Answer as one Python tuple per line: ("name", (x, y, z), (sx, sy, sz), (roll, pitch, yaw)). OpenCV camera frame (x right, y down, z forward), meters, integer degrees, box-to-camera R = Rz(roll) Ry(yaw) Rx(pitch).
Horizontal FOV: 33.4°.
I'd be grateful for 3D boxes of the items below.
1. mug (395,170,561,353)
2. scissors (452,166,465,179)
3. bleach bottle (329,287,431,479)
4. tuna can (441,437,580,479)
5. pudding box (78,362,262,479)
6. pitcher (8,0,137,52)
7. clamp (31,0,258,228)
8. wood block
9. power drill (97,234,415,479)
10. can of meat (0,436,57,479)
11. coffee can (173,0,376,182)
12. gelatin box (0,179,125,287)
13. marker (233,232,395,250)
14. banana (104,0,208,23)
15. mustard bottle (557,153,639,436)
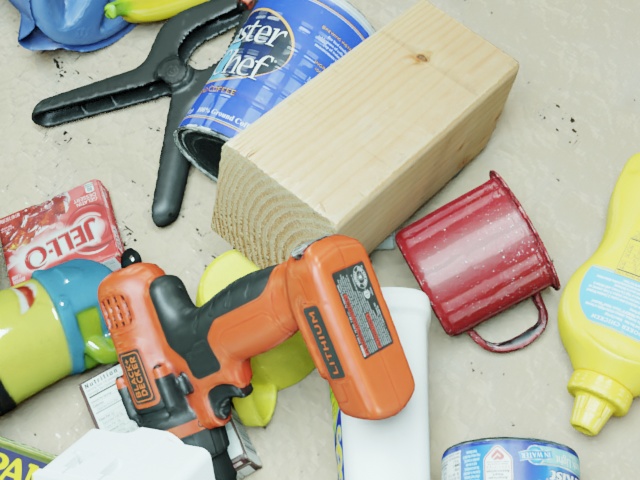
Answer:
("mug", (0.109, 0.023, 0.723), (0.081, 0.093, 0.117), (-29, 99, 3))
("scissors", (0.037, -0.040, 0.765), (0.096, 0.016, 0.201), (29, 53, 12))
("bleach bottle", (0.040, 0.162, 0.656), (0.068, 0.102, 0.251), (-1, 64, -2))
("tuna can", (0.117, 0.148, 0.655), (0.086, 0.086, 0.033), (-2, 63, 11))
("pudding box", (-0.105, 0.128, 0.741), (0.090, 0.039, 0.113), (-30, 61, -1))
("pitcher", (-0.247, -0.284, 0.920), (0.149, 0.145, 0.243), (-26, 54, -37))
("clamp", (-0.110, -0.118, 0.859), (0.210, 0.036, 0.165), (-41, 66, -7))
("wood block", (0.032, -0.063, 0.712), (0.091, 0.090, 0.205), (38, 55, 16))
("power drill", (-0.040, 0.085, 0.637), (0.188, 0.057, 0.184), (-20, 93, 33))
("can of meat", (-0.208, 0.184, 0.728), (0.102, 0.057, 0.084), (14, 72, 19))
("coffee can", (-0.031, -0.109, 0.800), (0.103, 0.102, 0.140), (23, 72, 21))
("gelatin box", (-0.199, 0.003, 0.826), (0.089, 0.030, 0.073), (-22, 62, 2))
("marker", (-0.005, 0.001, 0.789), (0.121, 0.020, 0.020), (-4, 64, 11))
("banana", (-0.086, -0.217, 0.889), (0.197, 0.037, 0.070), (-23, 25, -8))
("mustard bottle", (0.211, 0.040, 0.699), (0.096, 0.058, 0.191), (25, 73, 15))
